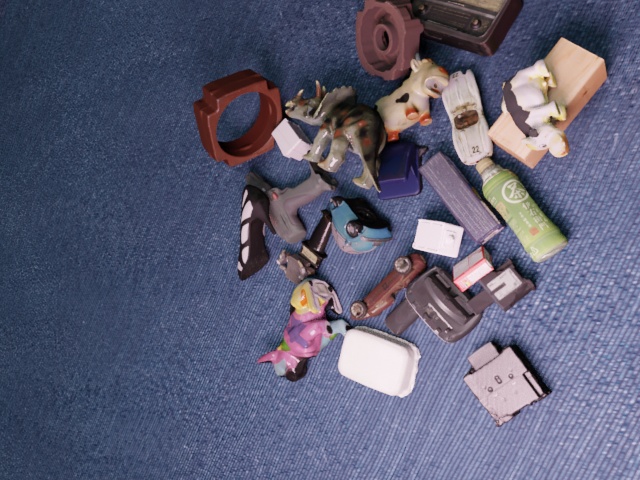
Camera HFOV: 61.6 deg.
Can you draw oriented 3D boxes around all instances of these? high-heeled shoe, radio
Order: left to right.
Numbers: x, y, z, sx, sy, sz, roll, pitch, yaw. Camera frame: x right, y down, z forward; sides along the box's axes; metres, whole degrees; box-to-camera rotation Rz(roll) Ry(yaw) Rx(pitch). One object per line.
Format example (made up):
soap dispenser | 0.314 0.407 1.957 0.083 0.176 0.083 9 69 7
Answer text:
high-heeled shoe | -0.179 -0.014 1.311 0.145 0.086 0.248 55 134 19
radio | 0.286 -0.477 1.119 0.230 0.073 0.131 32 100 33

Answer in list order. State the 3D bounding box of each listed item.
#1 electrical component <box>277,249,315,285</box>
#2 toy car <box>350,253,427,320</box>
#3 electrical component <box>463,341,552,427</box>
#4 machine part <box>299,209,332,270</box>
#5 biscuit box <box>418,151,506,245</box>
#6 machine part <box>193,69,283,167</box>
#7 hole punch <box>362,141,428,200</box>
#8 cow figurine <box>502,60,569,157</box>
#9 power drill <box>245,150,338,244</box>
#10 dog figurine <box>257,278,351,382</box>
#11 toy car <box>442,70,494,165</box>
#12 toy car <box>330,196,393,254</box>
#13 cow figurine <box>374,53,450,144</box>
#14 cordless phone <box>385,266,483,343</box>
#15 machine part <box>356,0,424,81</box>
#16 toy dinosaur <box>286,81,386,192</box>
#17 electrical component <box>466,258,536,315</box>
electrical component | -0.060 0.065 1.266 0.102 0.045 0.078 38 125 31
toy car | 0.144 0.104 1.119 0.202 0.089 0.053 -48 66 18
electrical component | 0.337 0.257 0.995 0.115 0.058 0.134 -43 64 18
machine part | -0.003 -0.004 1.255 0.084 0.039 0.138 37 114 39
biscuit box | 0.283 -0.086 1.076 0.063 0.059 0.203 -42 64 22
machine part | -0.196 -0.296 1.306 0.201 0.200 0.087 -30 52 -23
hole punch | 0.153 -0.154 1.153 0.142 0.092 0.115 -9 75 35
cow figurine | 0.368 -0.213 0.926 0.098 0.068 0.167 -18 71 35
power drill | -0.071 -0.124 1.293 0.207 0.086 0.232 -36 68 20
dog figurine | -0.053 0.210 1.222 0.219 0.108 0.191 -35 67 27
toy car | 0.299 -0.250 1.090 0.074 0.056 0.201 -18 74 29
toy car | 0.074 -0.023 1.177 0.162 0.109 0.102 50 127 36
cow figurine | 0.192 -0.301 1.132 0.195 0.085 0.127 -27 64 48
cordless phone | 0.218 0.158 1.082 0.147 0.089 0.184 49 124 17
machine part | 0.146 -0.436 1.162 0.180 0.056 0.179 40 142 41
toy dinosaur | 0.067 -0.227 1.133 0.405 0.131 0.192 36 106 53
electrical component | 0.336 0.098 1.011 0.119 0.047 0.075 -43 63 9
